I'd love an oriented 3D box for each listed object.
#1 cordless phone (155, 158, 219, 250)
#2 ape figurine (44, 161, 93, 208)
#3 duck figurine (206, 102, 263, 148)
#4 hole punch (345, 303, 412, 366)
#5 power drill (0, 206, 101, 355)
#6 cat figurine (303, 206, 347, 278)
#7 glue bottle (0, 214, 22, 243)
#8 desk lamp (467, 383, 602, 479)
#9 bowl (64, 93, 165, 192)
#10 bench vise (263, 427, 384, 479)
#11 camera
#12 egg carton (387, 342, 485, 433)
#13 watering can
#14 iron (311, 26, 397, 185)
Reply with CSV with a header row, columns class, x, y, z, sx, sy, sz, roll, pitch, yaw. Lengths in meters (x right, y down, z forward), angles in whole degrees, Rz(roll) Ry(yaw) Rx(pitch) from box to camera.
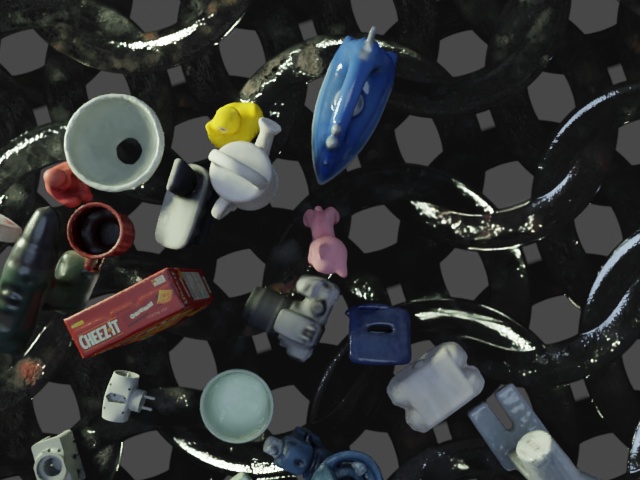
class,x,y,z,sx,sy,sz,roll,pitch,yaw
cordless phone,-0.230,-0.059,0.922,0.094,0.185,0.148,14,87,1
ape figurine,-0.435,-0.098,0.971,0.076,0.092,0.078,15,87,1
duck figurine,-0.149,-0.204,0.979,0.104,0.086,0.077,-29,87,-1
hole punch,0.096,0.157,0.956,0.108,0.091,0.101,1,87,0
power drill,-0.431,0.062,0.905,0.075,0.208,0.230,22,87,2
cat figurine,0.009,0.003,0.951,0.067,0.117,0.128,-11,87,0
glue bottle,-0.561,-0.028,0.928,0.078,0.173,0.037,27,87,2
desk lamp,0.342,0.350,0.884,0.118,0.213,0.203,-36,87,-1
bowl,-0.341,-0.160,0.983,0.167,0.074,0.167,0,87,0
bench vise,0.005,0.382,0.881,0.207,0.219,0.121,10,87,1
camera,-0.052,0.116,0.954,0.137,0.101,0.143,24,87,2
egg carton,0.193,0.245,0.962,0.150,0.069,0.107,-36,87,-2
watering can,-0.123,-0.115,0.920,0.101,0.194,0.173,10,87,1
iron,0.046,-0.221,0.951,0.118,0.141,0.258,20,87,2
